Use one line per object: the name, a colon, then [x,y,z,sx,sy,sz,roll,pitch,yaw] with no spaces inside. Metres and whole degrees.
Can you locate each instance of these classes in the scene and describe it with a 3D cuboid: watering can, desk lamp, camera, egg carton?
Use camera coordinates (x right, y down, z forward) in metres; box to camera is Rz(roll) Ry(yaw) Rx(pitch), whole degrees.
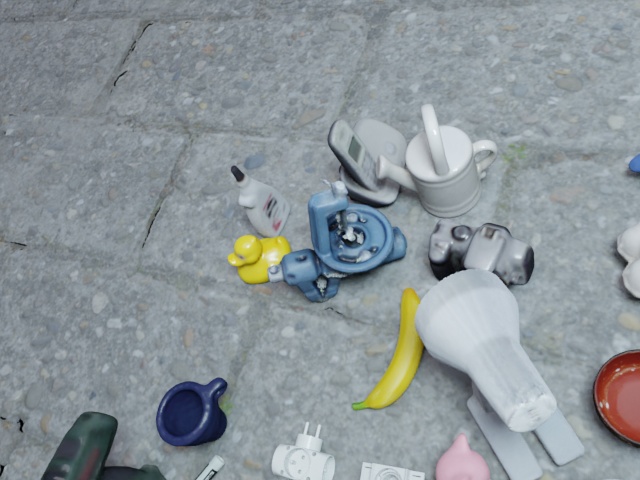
watering can: [0.172,-0.118,0.855,0.173,0.195,0.100,-31,55,4]
desk lamp: [0.212,0.159,0.670,0.118,0.214,0.203,-31,55,4]
camera: [0.211,0.048,0.802,0.142,0.101,0.137,16,70,30]
egg carton: [0.463,0.024,0.727,0.150,0.070,0.107,-6,60,20]

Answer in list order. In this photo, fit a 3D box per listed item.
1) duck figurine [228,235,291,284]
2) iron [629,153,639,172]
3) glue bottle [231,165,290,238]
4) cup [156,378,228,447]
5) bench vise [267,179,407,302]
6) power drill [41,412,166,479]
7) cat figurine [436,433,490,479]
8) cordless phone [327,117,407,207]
duck figurine: [-0.106,0.021,0.962,0.104,0.086,0.077,-30,55,5]
iron: [0.550,-0.140,0.737,0.258,0.142,0.118,-25,56,9]
glue bottle: [-0.106,-0.071,0.960,0.037,0.174,0.078,8,66,27]
cup: [-0.171,0.256,0.852,0.118,0.095,0.091,-43,55,-4]
bench vise: [0.014,0.011,0.834,0.207,0.220,0.121,-39,55,-1]
power drill: [-0.305,0.362,0.780,0.075,0.209,0.229,-4,61,21]
cat figurine: [0.159,0.299,0.673,0.067,0.118,0.128,26,75,33]
cordless phone: [0.072,-0.152,0.922,0.094,0.185,0.147,1,63,24]
